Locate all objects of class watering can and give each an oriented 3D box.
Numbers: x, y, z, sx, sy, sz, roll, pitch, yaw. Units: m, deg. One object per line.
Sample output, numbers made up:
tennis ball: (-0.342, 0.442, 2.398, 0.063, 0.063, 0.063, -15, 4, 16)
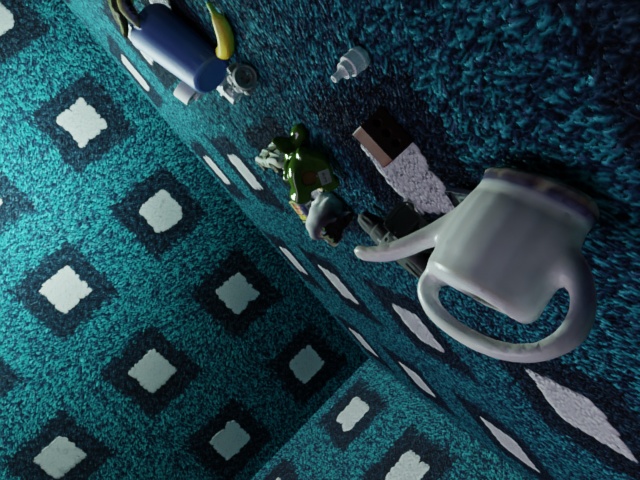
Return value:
watering can: (0.191, 0.004, 0.651, 0.103, 0.224, 0.352, 34, 179, -40)

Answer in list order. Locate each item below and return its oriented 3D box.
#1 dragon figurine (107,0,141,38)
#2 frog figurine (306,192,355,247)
dragon figurine: (-0.463, -0.575, 1.190, 0.239, 0.123, 0.416, 111, 140, -68)
frog figurine: (0.004, -0.071, 1.402, 0.162, 0.123, 0.134, 48, 139, 45)
